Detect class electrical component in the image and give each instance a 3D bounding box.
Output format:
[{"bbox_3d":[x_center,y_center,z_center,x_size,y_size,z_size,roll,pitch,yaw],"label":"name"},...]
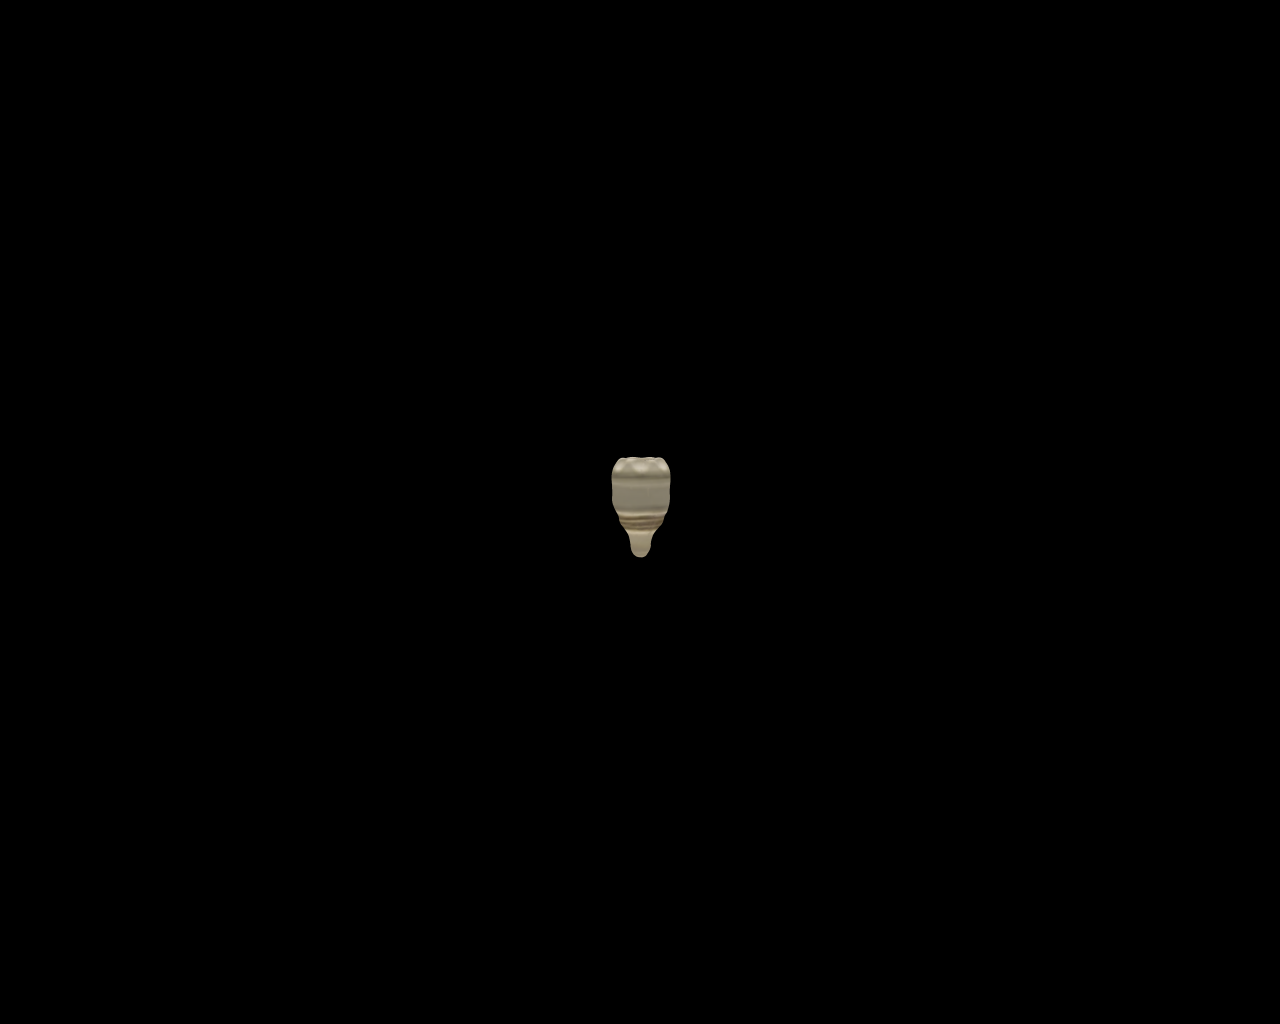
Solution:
[{"bbox_3d":[0.001,-0.003,0.650,0.035,0.061,0.035,0,4,0],"label":"electrical component"}]
